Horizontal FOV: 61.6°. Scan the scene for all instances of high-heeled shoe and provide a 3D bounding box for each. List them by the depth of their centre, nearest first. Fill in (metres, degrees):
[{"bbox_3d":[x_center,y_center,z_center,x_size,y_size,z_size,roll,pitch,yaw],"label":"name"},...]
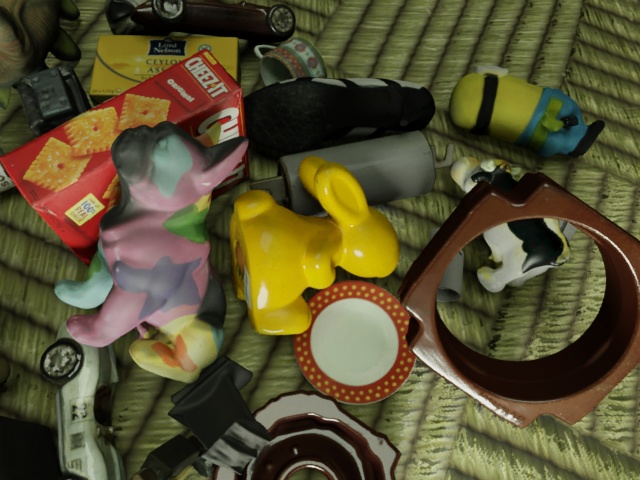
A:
[{"bbox_3d":[0.016,-0.163,0.657,0.249,0.086,0.145,6,26,8],"label":"high-heeled shoe"}]

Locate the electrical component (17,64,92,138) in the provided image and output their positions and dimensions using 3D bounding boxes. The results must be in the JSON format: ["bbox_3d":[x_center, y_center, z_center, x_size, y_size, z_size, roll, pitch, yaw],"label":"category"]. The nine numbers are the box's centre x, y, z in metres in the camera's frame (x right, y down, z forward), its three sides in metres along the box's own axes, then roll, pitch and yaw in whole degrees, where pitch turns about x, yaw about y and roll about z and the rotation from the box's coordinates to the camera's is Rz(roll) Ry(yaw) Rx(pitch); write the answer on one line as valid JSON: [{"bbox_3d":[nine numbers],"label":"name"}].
[{"bbox_3d":[-0.270,-0.117,0.583,0.058,0.134,0.115,-24,71,-14],"label":"electrical component"}]

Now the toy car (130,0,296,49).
[{"bbox_3d":[-0.128,-0.276,0.666,0.202,0.089,0.053,-3,101,-25],"label":"toy car"}]

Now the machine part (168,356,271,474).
[{"bbox_3d":[-0.090,0.151,0.480,0.084,0.139,0.039,-31,113,-15],"label":"machine part"}]

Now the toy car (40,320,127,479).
[{"bbox_3d":[-0.210,0.169,0.485,0.056,0.073,0.202,-12,66,-9],"label":"toy car"}]

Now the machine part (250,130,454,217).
[{"bbox_3d":[0.041,-0.073,0.617,0.243,0.079,0.079,-13,67,-11],"label":"machine part"}]

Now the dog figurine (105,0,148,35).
[{"bbox_3d":[-0.209,-0.357,0.730,0.191,0.121,0.172,-29,33,2],"label":"dog figurine"}]

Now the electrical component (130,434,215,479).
[{"bbox_3d":[-0.130,0.208,0.465,0.045,0.102,0.078,30,90,14],"label":"electrical component"}]

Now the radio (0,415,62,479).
[{"bbox_3d":[-0.340,0.220,0.420,0.230,0.131,0.073,-23,67,-14],"label":"radio"}]

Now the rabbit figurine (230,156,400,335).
[{"bbox_3d":[-0.001,-0.002,0.542,0.173,0.122,0.162,-3,103,-16],"label":"rabbit figurine"}]

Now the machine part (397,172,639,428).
[{"bbox_3d":[0.193,0.054,0.505,0.201,0.087,0.201,34,106,-1],"label":"machine part"}]

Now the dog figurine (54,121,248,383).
[{"bbox_3d":[-0.125,0.002,0.486,0.219,0.191,0.109,-54,34,3],"label":"dog figurine"}]

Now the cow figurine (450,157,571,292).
[{"bbox_3d":[0.204,-0.035,0.593,0.068,0.098,0.167,0,63,-35],"label":"cow figurine"}]

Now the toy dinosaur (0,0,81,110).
[{"bbox_3d":[-0.352,-0.289,0.621,0.105,0.198,0.471,4,64,-1],"label":"toy dinosaur"}]

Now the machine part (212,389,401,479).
[{"bbox_3d":[-0.011,0.230,0.483,0.179,0.056,0.179,2,66,-4],"label":"machine part"}]

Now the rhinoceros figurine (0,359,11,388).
[{"bbox_3d":[-0.357,0.073,0.507,0.073,0.112,0.190,-12,79,-44],"label":"rhinoceros figurine"}]

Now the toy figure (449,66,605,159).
[{"bbox_3d":[0.251,-0.155,0.671,0.180,0.082,0.089,29,64,6],"label":"toy figure"}]

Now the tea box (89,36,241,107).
[{"bbox_3d":[-0.183,-0.193,0.661,0.170,0.068,0.098,-2,65,-5],"label":"tea box"}]
